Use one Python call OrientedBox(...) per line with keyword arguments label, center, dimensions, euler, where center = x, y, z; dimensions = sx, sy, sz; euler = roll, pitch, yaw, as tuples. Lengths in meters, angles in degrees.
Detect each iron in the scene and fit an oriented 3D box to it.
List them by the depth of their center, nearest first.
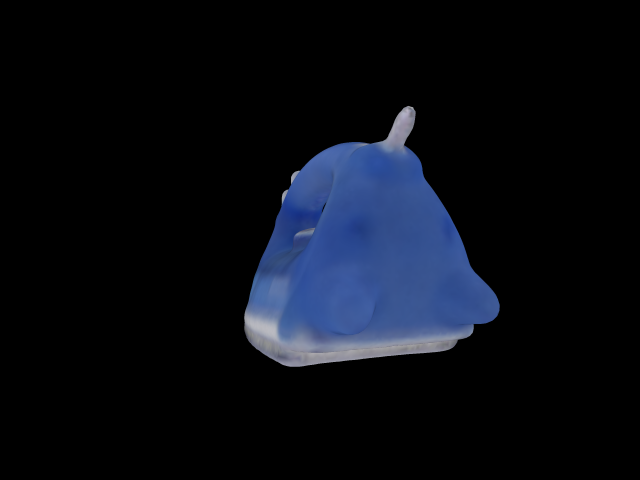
OrientedBox(label="iron", center=(0.004, 0.001, 0.400), dimensions=(0.119, 0.141, 0.257), euler=(0, 0, -23))
